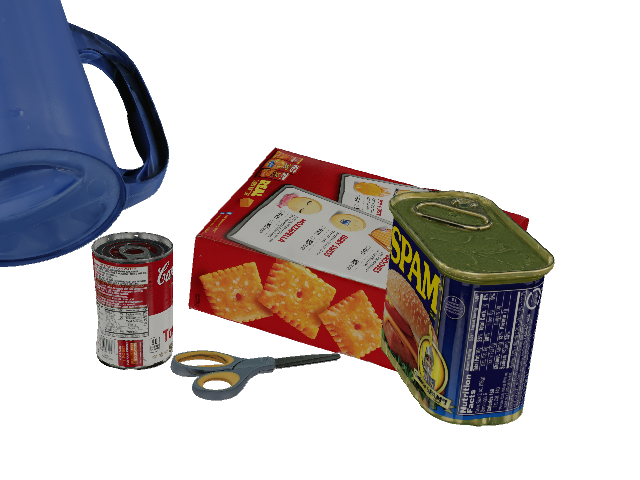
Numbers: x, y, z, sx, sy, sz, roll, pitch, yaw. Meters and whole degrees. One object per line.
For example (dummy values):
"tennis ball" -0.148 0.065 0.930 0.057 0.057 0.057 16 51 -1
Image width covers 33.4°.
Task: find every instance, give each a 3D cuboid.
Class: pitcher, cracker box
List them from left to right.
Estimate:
"pitcher" -0.216 -0.114 0.753 0.145 0.243 0.149 -28 -29 16
"cracker box" 0.033 0.017 0.789 0.214 0.072 0.164 17 31 11

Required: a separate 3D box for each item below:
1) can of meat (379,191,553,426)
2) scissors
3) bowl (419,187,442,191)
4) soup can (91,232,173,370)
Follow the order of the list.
"can of meat" 0.068 0.032 0.532 0.057 0.084 0.102 -3 24 -15
"scissors" -0.065 0.149 1.191 0.201 0.016 0.096 3 25 -14
"bowl" 0.056 -0.001 0.992 0.162 0.055 0.162 -7 19 2
"soup can" -0.160 0.052 0.914 0.068 0.102 0.068 2 20 -1
